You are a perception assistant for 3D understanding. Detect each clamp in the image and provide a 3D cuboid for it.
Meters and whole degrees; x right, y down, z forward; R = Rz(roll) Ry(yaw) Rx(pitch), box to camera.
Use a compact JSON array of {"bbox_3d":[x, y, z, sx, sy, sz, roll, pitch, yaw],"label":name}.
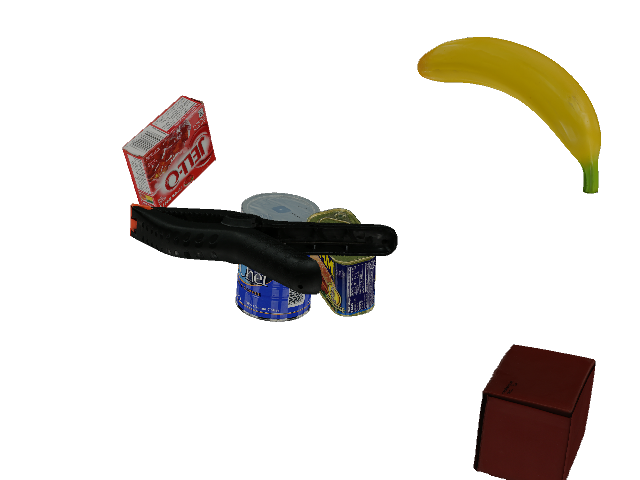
[{"bbox_3d":[-0.059,0.001,0.816,0.210,0.036,0.164,8,12,16],"label":"clamp"}]

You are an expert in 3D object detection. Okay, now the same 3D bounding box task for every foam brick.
[{"bbox_3d":[0.127,0.102,0.629,0.053,0.051,0.078,11,20,22],"label":"foam brick"}]

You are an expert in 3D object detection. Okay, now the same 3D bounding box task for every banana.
[{"bbox_3d":[0.146,-0.114,0.808,0.037,0.070,0.198,2,32,-44],"label":"banana"}]

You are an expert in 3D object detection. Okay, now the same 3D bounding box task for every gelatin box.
[{"bbox_3d":[-0.139,-0.081,0.998,0.030,0.073,0.089,25,55,27],"label":"gelatin box"}]

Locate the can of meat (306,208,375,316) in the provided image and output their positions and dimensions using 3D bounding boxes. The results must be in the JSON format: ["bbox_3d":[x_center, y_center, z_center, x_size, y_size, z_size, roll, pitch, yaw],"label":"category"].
[{"bbox_3d":[0.024,0.026,1.218,0.057,0.084,0.102,-15,38,-18],"label":"can of meat"}]

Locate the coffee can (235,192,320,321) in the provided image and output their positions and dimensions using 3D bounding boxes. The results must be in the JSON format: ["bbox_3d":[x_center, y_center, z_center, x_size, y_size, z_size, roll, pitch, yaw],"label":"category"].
[{"bbox_3d":[-0.057,0.021,1.403,0.103,0.140,0.103,5,26,-2],"label":"coffee can"}]
